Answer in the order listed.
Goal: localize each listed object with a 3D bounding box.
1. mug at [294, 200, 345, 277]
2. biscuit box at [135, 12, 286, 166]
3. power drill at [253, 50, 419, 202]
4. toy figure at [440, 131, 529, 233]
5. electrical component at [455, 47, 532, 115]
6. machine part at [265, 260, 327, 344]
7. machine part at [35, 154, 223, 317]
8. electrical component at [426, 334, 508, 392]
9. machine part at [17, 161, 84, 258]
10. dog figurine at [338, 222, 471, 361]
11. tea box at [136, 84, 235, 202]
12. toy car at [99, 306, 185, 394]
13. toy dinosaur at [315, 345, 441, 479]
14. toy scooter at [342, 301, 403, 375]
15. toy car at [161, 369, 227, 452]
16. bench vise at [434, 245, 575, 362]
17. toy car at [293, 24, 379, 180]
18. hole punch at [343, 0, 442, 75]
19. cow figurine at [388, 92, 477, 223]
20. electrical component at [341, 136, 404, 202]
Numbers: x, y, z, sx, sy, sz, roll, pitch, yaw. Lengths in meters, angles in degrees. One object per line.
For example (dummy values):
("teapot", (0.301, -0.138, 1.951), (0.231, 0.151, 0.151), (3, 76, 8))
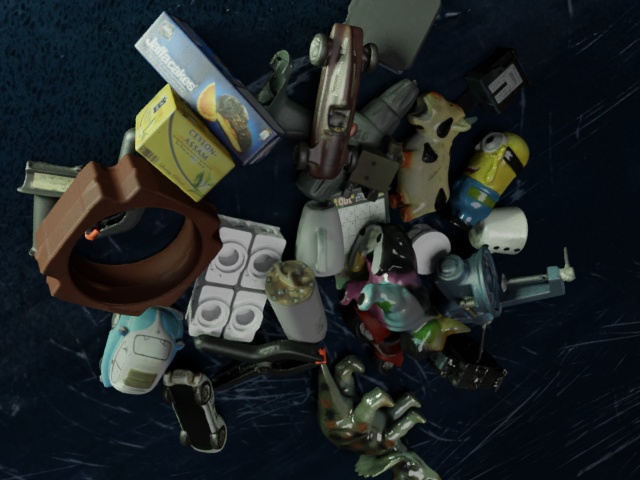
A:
("mug", (-0.002, -0.003, 0.831), (0.081, 0.110, 0.107), (1, 112, 3))
("biscuit box", (-0.135, -0.187, 0.674), (0.063, 0.059, 0.202), (-42, 92, 14))
("power drill", (0.009, -0.182, 0.774), (0.207, 0.086, 0.232), (28, 105, -36))
("toy figure", (0.275, -0.098, 0.901), (0.089, 0.082, 0.180), (19, 102, -38))
("electrical component", (0.266, -0.239, 0.850), (0.119, 0.048, 0.074), (-40, 120, 0))
("machine part", (-0.034, 0.104, 0.843), (0.079, 0.079, 0.243), (-24, 148, -8))
("machine part", (-0.251, -0.001, 0.721), (0.201, 0.087, 0.201), (-46, 141, 15))
("electrical component", (0.272, 0.232, 1.032), (0.134, 0.115, 0.058), (15, 106, -27))
("machine part", (-0.363, -0.037, 0.727), (0.084, 0.039, 0.138), (1, 112, -29))
("dog figurine", (0.149, 0.089, 0.880), (0.219, 0.108, 0.191), (25, 76, -24))
("tea box", (-0.173, -0.127, 0.675), (0.068, 0.170, 0.098), (-44, 122, 4))
("toy car", (-0.276, 0.177, 0.820), (0.109, 0.103, 0.161), (23, 103, -26))
("toy dinosaur", (0.075, 0.346, 1.021), (0.404, 0.131, 0.192), (38, 97, -23))
("toy scooter", (0.129, 0.156, 0.969), (0.135, 0.075, 0.183), (-34, 124, -2))
("toy car", (-0.209, 0.288, 0.906), (0.074, 0.056, 0.201), (0, 124, 12))
("bench vise", (0.309, 0.089, 0.918), (0.241, 0.129, 0.223), (-13, 131, 28))
("toy car", (0.022, -0.175, 0.706), (0.089, 0.053, 0.202), (4, 113, -22))
("hole punch", (0.096, -0.301, 0.749), (0.116, 0.092, 0.142), (28, 107, 2))
("cow figurine", (0.173, -0.134, 0.843), (0.127, 0.086, 0.194), (-14, 121, -15))
("electrical component", (0.081, -0.102, 0.783), (0.078, 0.045, 0.102), (13, 120, -9))
